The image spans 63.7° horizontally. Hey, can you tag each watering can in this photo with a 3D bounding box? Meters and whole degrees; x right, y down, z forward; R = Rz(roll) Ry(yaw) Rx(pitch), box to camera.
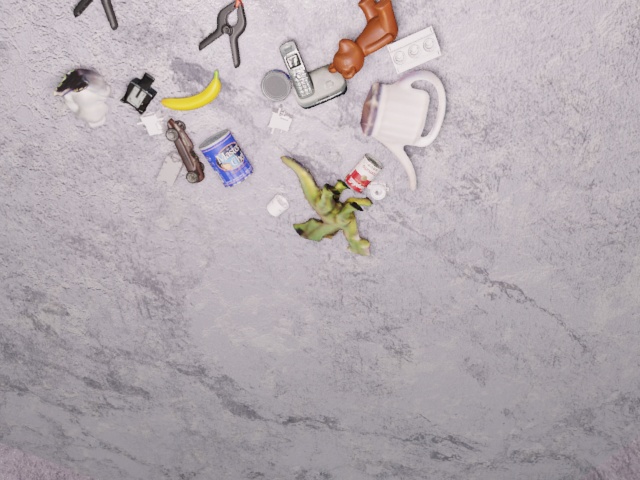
[{"bbox_3d":[0.221,-0.307,1.440,0.224,0.341,0.106,11,28,-1],"label":"watering can"}]

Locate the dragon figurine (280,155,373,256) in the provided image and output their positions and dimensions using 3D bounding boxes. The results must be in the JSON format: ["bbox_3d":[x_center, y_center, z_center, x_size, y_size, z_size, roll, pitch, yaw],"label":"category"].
[{"bbox_3d":[0.005,-0.080,1.583,0.408,0.238,0.125,32,34,-12],"label":"dragon figurine"}]

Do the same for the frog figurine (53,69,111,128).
[{"bbox_3d":[-0.650,-0.400,1.456,0.137,0.125,0.157,-23,-28,6],"label":"frog figurine"}]
